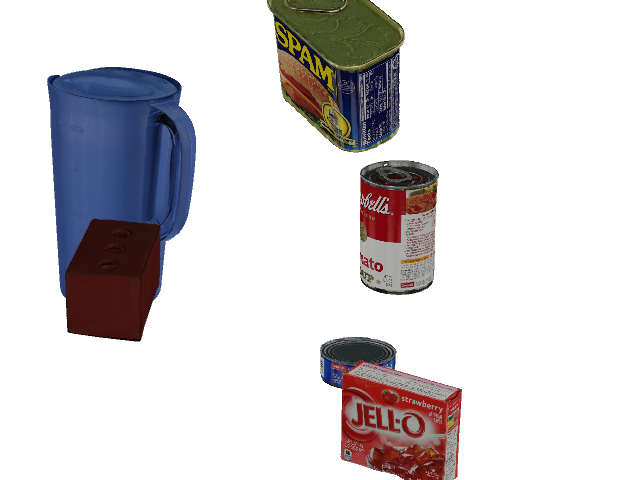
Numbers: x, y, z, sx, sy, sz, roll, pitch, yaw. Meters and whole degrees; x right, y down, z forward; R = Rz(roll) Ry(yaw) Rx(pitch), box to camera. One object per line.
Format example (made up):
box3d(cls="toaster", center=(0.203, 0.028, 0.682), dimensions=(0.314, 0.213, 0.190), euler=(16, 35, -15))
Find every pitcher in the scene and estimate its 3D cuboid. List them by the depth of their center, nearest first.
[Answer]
box3d(cls="pitcher", center=(-0.208, -0.050, 1.105), dimensions=(0.145, 0.243, 0.149), euler=(1, 22, -10))

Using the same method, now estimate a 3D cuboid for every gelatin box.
box3d(cls="gelatin box", center=(0.058, 0.136, 0.786), dimensions=(0.089, 0.073, 0.030), euler=(12, 22, 31))

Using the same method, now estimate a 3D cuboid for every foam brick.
box3d(cls="foam brick", center=(-0.145, 0.027, 0.751), dimensions=(0.053, 0.051, 0.078), euler=(6, 29, -1))

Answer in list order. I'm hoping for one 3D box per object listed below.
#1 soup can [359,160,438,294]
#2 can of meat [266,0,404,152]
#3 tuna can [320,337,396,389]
box3d(cls="soup can", center=(0.068, -0.012, 0.938), dimensions=(0.068, 0.102, 0.068), euler=(0, 23, 0))
box3d(cls="can of meat", center=(0.011, -0.120, 0.730), dimensions=(0.057, 0.084, 0.102), euler=(-30, 54, -19))
box3d(cls="tuna can", center=(0.042, 0.138, 1.201), dimensions=(0.086, 0.034, 0.086), euler=(1, 14, 0))
